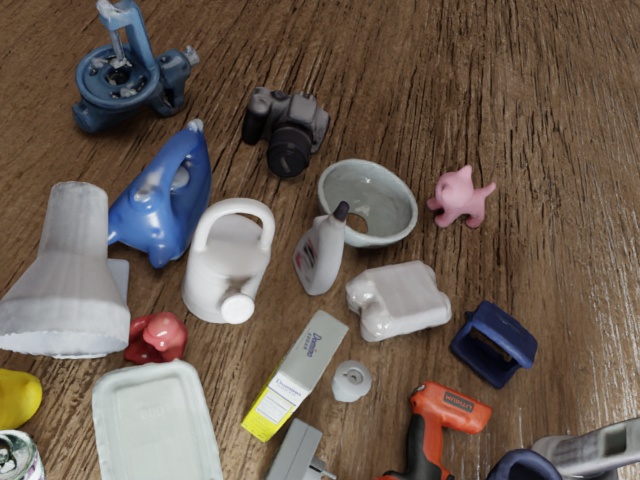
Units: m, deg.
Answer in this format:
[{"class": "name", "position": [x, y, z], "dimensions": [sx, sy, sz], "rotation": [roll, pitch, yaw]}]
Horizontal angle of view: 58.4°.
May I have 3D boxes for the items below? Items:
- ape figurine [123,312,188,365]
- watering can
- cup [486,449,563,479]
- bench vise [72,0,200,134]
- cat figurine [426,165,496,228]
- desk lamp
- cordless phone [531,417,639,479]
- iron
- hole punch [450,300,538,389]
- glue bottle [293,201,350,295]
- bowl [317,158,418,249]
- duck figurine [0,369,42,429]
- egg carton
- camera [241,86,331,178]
[{"class": "ape figurine", "position": [-0.189, 0.114, 0.679], "dimensions": [0.076, 0.092, 0.077], "rotation": [-25, 66, -34]}, {"class": "watering can", "position": [-0.109, 0.022, 0.714], "dimensions": [0.101, 0.194, 0.172], "rotation": [-18, 62, -31]}, {"class": "cup", "position": [0.237, 0.321, 0.684], "dimensions": [0.092, 0.095, 0.117], "rotation": [-3, 56, -23]}, {"class": "bench vise", "position": [-0.279, -0.278, 0.861], "dimensions": [0.121, 0.219, 0.208], "rotation": [32, 50, 5]}, {"class": "cat figurine", "position": [0.241, -0.078, 0.977], "dimensions": [0.128, 0.117, 0.067], "rotation": [-3, 55, -23]}, {"class": "desk lamp", "position": [-0.265, 0.053, 0.617], "dimensions": [0.118, 0.213, 0.203], "rotation": [4, 53, -18]}, {"class": "cordless phone", "position": [0.331, 0.291, 0.684], "dimensions": [0.094, 0.185, 0.147], "rotation": [23, 49, -3]}, {"class": "iron", "position": [-0.206, -0.093, 0.799], "dimensions": [0.118, 0.141, 0.258], "rotation": [22, 50, -4]}, {"class": "hole punch", "position": [0.261, 0.140, 0.835], "dimensions": [0.108, 0.091, 0.101], "rotation": [40, 51, 11]}, {"class": "glue bottle", "position": [0.007, 0.003, 0.788], "dimensions": [0.037, 0.173, 0.078], "rotation": [-13, 60, -29]}, {"class": "bowl", "position": [0.066, -0.045, 0.912], "dimensions": [0.168, 0.074, 0.167], "rotation": [11, 51, -13]}, {"class": "duck figurine", "position": [-0.345, 0.158, 0.589], "dimensions": [0.105, 0.086, 0.077], "rotation": [-9, 58, -26]}, {"class": "egg carton", "position": [0.114, 0.088, 0.832], "dimensions": [0.151, 0.069, 0.107], "rotation": [-10, 58, -27]}, {"class": "camera", "position": [-0.059, -0.181, 0.950], "dimensions": [0.143, 0.100, 0.137], "rotation": [17, 50, -8]}]
